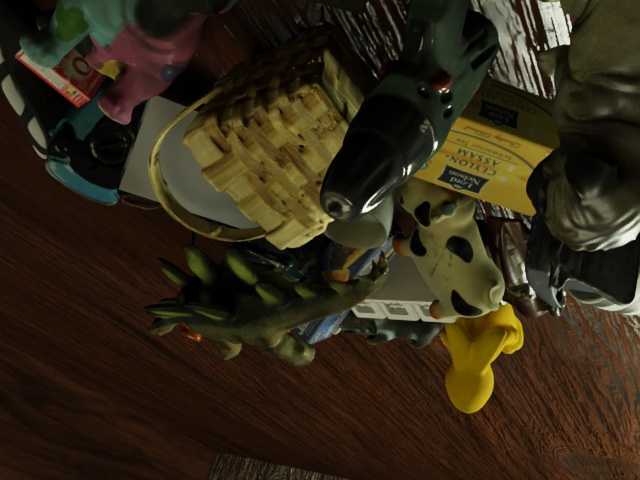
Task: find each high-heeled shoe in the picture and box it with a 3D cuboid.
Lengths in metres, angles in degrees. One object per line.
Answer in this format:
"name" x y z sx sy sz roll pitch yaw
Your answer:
"high-heeled shoe" -0.365 -0.185 0.652 0.145 0.086 0.249 36 146 -12

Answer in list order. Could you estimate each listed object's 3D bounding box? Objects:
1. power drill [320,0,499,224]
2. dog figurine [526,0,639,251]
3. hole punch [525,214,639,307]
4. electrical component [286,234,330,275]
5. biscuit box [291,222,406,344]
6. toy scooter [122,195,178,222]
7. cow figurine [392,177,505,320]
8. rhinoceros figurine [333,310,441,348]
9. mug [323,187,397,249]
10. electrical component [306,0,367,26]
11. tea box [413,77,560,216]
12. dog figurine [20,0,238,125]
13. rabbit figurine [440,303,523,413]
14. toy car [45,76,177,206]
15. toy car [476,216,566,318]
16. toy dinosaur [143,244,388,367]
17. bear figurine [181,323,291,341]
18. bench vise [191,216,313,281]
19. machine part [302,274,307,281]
"power drill" 0.070 -0.144 0.352 0.086 0.232 0.207 18 134 28
"dog figurine" 0.200 -0.105 0.355 0.121 0.190 0.172 3 144 25
"hole punch" 0.260 0.005 0.564 0.115 0.142 0.092 29 162 -20
"electrical component" 0.000 -0.003 0.716 0.045 0.102 0.078 44 173 49
"biscuit box" 0.027 0.051 0.718 0.063 0.059 0.202 47 120 26
"toy scooter" -0.241 -0.093 0.729 0.184 0.075 0.135 21 150 -10
"cow figurine" 0.149 0.001 0.613 0.127 0.085 0.194 -9 114 59
"rhinoceros figurine" 0.096 0.129 0.856 0.190 0.073 0.112 6 168 0
"mug" 0.038 -0.055 0.604 0.110 0.107 0.080 8 146 26
"electrical component" 0.016 -0.215 0.443 0.063 0.021 0.094 18 149 0
"tea box" 0.151 -0.097 0.514 0.170 0.068 0.098 17 149 1
"dog figurine" -0.131 -0.213 0.460 0.219 0.192 0.108 -36 123 14
"rabbit figurine" 0.231 0.161 0.782 0.122 0.173 0.162 12 153 18
"toy car" -0.246 -0.132 0.630 0.109 0.161 0.103 34 -176 -42
"toy car" 0.252 0.040 0.682 0.089 0.053 0.202 14 154 39
"toy dinosaur" -0.082 0.078 0.629 0.472 0.105 0.198 -16 148 39
"bear figurine" -0.152 0.159 1.034 0.196 0.132 0.120 29 153 -5
"bench vise" -0.113 0.030 0.789 0.223 0.129 0.240 13 137 -33
"machine part" -0.044 0.091 0.933 0.179 0.056 0.179 14 150 8
